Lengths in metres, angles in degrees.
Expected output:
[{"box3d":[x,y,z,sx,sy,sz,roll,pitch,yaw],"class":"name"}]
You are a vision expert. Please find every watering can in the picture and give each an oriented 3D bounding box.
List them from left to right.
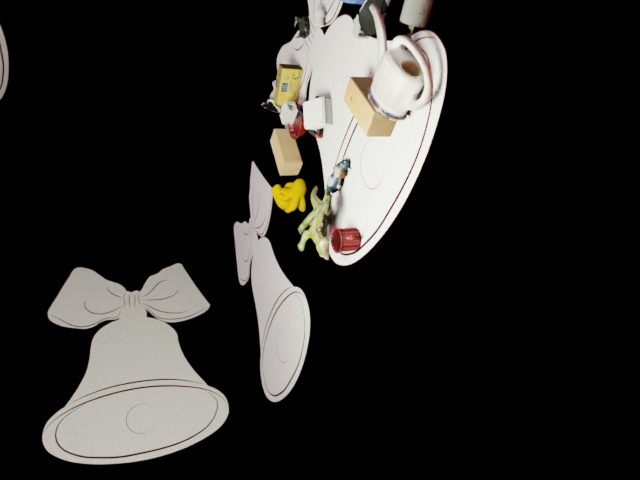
[{"box3d":[0.203,-0.488,1.463,0.354,0.104,0.219,62,148,26],"class":"watering can"}]

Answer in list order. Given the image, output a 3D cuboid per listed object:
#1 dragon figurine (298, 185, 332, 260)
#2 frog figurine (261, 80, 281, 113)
[{"box3d":[0.006,-0.098,1.951,0.238,0.122,0.420,125,151,-53],"class":"dragon figurine"},{"box3d":[-0.186,-0.681,2.417,0.161,0.122,0.136,-61,7,-17],"class":"frog figurine"}]
